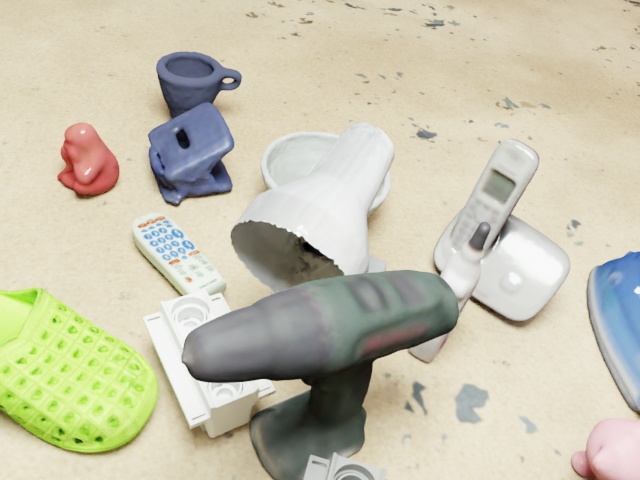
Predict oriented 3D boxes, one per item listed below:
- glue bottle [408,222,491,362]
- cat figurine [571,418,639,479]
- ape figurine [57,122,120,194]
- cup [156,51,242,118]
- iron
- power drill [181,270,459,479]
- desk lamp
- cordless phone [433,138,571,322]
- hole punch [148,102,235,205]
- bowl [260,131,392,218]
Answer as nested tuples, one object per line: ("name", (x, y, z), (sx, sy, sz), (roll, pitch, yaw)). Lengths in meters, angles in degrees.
("glue bottle", (0.136, 0.048, 0.579), (0.037, 0.173, 0.078), (27, 45, 15))
("cat figurine", (0.282, 0.196, 0.502), (0.128, 0.118, 0.067), (10, 43, -3))
("ape figurine", (-0.283, -0.102, 0.690), (0.076, 0.092, 0.077), (-1, 45, -15))
("cup", (-0.174, -0.210, 0.827), (0.118, 0.095, 0.091), (-1, 45, -14))
("iron", (0.388, 0.083, 0.627), (0.119, 0.141, 0.258), (1, 45, -12))
("power drill", (0.001, 0.108, 0.458), (0.230, 0.208, 0.075), (-18, 51, -28))
("desk lamp", (0.005, 0.002, 0.565), (0.117, 0.213, 0.203), (25, 45, 12))
("cordless phone", (0.222, -0.011, 0.652), (0.147, 0.185, 0.094), (35, 48, 22))
("hole punch", (-0.167, -0.114, 0.732), (0.101, 0.091, 0.108), (-12, 49, -25))
("bowl", (0.004, -0.064, 0.735), (0.167, 0.075, 0.167), (7, 44, -7))
